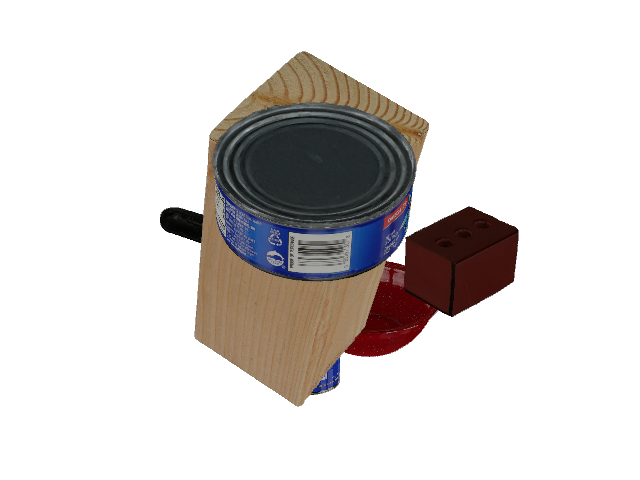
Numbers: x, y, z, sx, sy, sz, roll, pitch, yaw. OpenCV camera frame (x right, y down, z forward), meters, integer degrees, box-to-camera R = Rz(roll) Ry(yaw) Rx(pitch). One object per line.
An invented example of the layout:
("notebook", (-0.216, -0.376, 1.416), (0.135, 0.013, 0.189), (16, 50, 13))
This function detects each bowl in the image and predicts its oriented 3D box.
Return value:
("bowl", (0.052, 0.082, 1.188), (0.162, 0.055, 0.162), (0, 28, 0))

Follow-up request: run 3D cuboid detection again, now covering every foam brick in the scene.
("foam brick", (0.111, 0.016, 0.840), (0.078, 0.051, 0.053), (-25, 38, -35))

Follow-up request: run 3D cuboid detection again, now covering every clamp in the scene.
("clamp", (-0.034, 0.022, 0.991), (0.209, 0.036, 0.165), (5, 29, -22))

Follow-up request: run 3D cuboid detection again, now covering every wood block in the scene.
("wood block", (-0.013, 0.000, 0.654), (0.091, 0.090, 0.206), (32, -35, 14))

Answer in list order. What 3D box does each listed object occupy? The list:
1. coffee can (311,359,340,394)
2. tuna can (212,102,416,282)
("coffee can", (-0.022, 0.132, 1.500), (0.103, 0.140, 0.103), (0, 18, 0))
("tuna can", (-0.003, -0.022, 0.457), (0.086, 0.034, 0.086), (1, 41, -1))
